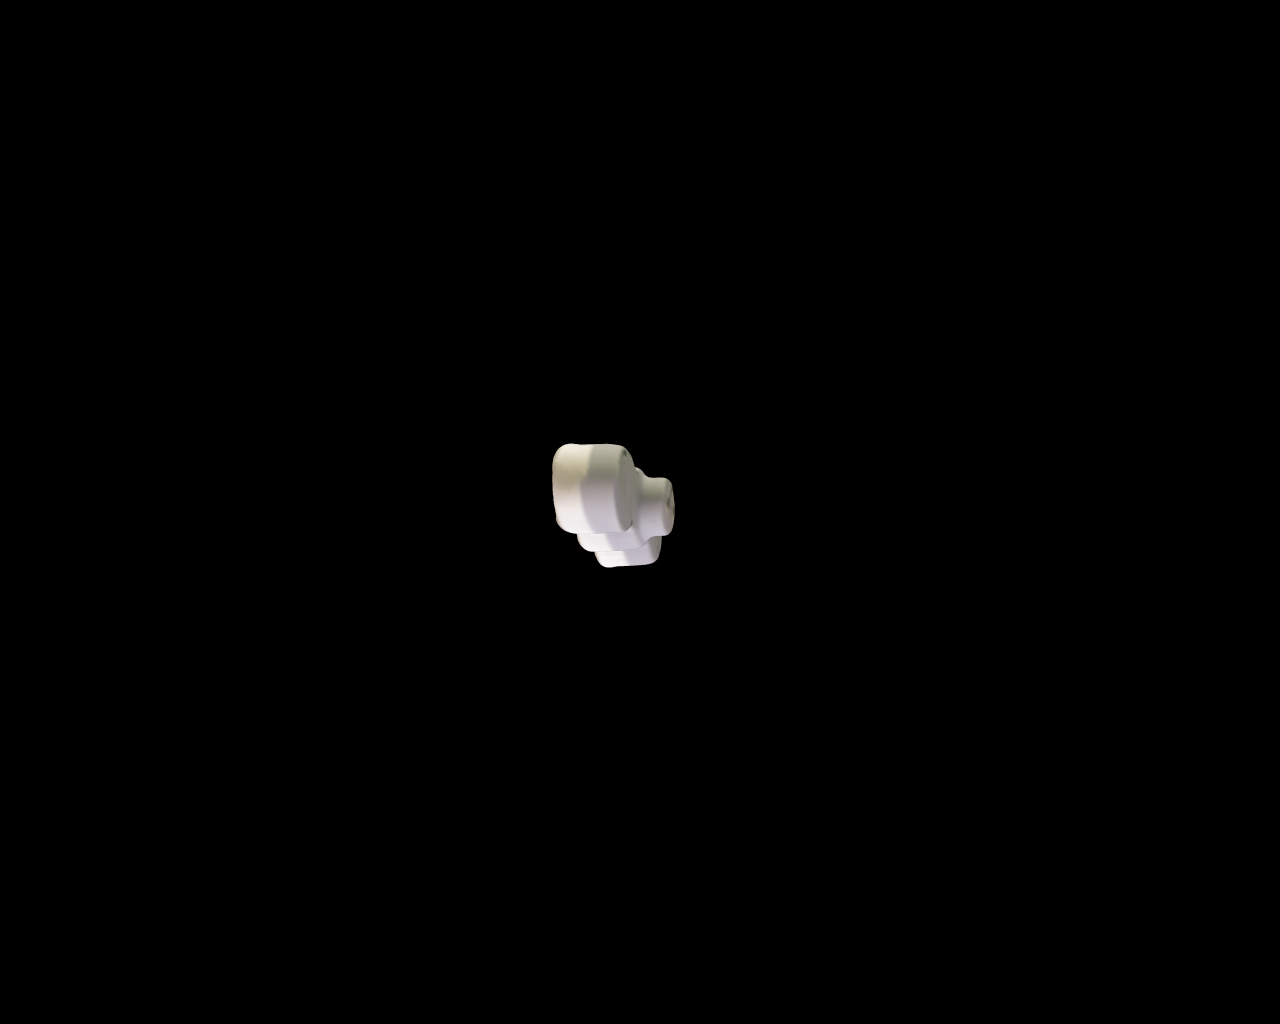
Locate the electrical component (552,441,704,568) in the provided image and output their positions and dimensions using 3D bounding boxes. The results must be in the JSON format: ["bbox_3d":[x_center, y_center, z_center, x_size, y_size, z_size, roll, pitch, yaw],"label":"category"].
[{"bbox_3d":[0.001,-0.003,0.650,0.074,0.052,0.138,-3,-16,11],"label":"electrical component"}]
